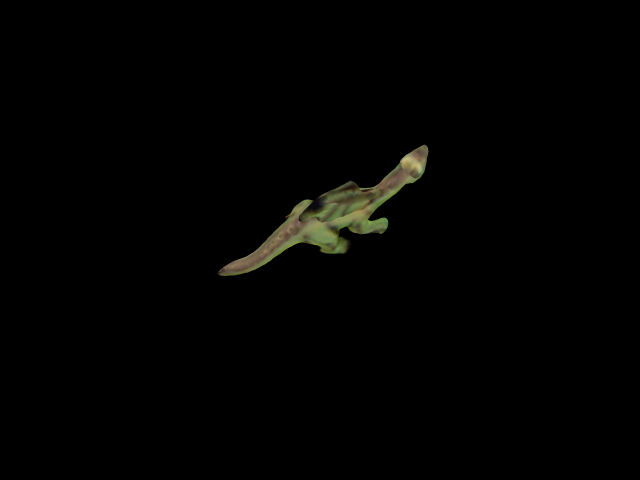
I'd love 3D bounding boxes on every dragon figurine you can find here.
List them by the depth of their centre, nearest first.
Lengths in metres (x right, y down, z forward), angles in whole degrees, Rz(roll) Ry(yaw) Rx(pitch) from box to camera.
[{"bbox_3d":[0.003,-0.043,0.850,0.412,0.123,0.240,-28,-12,-7],"label":"dragon figurine"}]
